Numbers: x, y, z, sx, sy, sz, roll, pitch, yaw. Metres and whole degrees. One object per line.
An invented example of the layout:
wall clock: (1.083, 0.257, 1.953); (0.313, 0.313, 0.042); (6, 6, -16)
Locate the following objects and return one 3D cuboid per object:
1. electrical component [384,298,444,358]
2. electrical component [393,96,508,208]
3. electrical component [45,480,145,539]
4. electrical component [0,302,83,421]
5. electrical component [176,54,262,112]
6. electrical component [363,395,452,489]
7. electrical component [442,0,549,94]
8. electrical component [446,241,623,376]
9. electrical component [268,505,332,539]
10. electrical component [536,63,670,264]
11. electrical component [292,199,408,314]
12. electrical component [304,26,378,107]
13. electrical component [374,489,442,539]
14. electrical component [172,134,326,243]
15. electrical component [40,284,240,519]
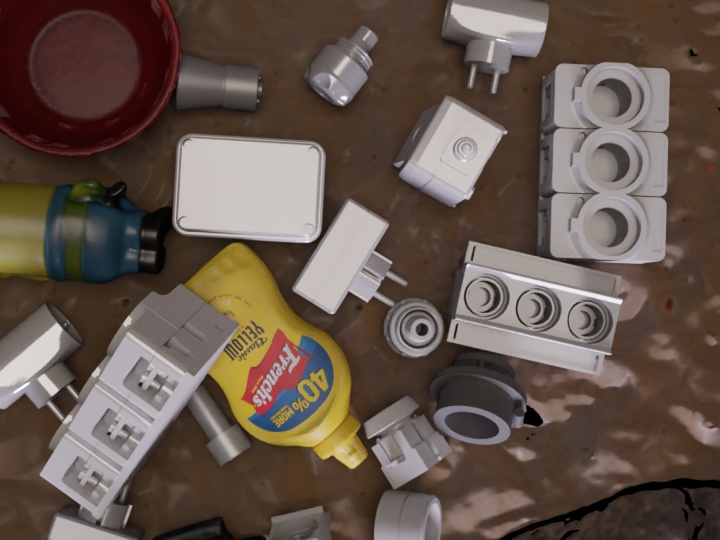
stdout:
electrical component: (0.044, 0.045, 0.834); (0.048, 0.062, 0.048); (0, 88, -4)
electrical component: (0.067, -0.092, 0.823); (0.061, 0.096, 0.061); (30, 87, -2)
electrical component: (-0.198, 0.192, 0.822); (0.066, 0.047, 0.076); (19, 85, -4)
electrical component: (-0.244, 0.079, 0.824); (0.077, 0.044, 0.079); (-40, 91, -4)
electrical component: (-0.110, -0.144, 0.842); (0.065, 0.044, 0.044); (4, 88, -8)
electrical component: (0.034, 0.132, 0.835); (0.048, 0.066, 0.055); (-37, 81, 31)
electrical component: (0.104, -0.180, 0.854); (0.077, 0.043, 0.079); (11, 88, -3)
electrical component: (0.133, 0.030, 0.840); (0.121, 0.063, 0.078); (13, 88, -3)
electrical component: (-0.041, 0.221, 0.816); (0.042, 0.081, 0.063); (-14, 107, 8)
electrical component: (0.191, -0.082, 0.848); (0.089, 0.062, 0.150); (2, 88, -4)
electrical component: (0.000, 0.000, 0.840); (0.076, 0.047, 0.083); (32, 87, -2)
electrical component: (-0.011, -0.163, 0.847); (0.043, 0.043, 0.062); (38, 85, -2)
electrical component: (0.019, 0.239, 0.833); (0.074, 0.052, 0.138); (3, 88, 21)
electrical component: (-0.085, -0.062, 0.832); (0.113, 0.057, 0.078); (3, 88, -4)
electrical component: (-0.162, 0.091, 0.777); (0.062, 0.089, 0.150); (36, 116, 0)
